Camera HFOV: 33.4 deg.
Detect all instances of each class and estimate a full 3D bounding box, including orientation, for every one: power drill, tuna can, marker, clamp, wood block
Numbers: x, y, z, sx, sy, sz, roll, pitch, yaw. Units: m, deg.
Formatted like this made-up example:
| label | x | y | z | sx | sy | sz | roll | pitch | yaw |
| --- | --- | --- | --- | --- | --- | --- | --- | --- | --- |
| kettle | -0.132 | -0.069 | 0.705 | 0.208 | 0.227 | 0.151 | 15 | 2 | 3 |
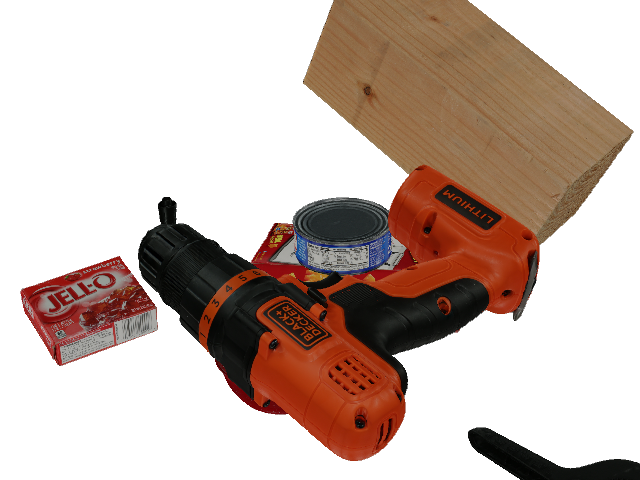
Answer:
| label | x | y | z | sx | sy | sz | roll | pitch | yaw |
| --- | --- | --- | --- | --- | --- | --- | --- | --- | --- |
| power drill | 0.016 | 0.022 | 0.596 | 0.187 | 0.057 | 0.185 | -28 | 52 | -35 |
| tuna can | 0.019 | -0.004 | 0.914 | 0.086 | 0.034 | 0.086 | -2 | 28 | 1 |
| marker | -0.155 | 0.011 | 1.103 | 0.020 | 0.121 | 0.020 | -1 | 29 | 0 |
| clamp | 0.203 | 0.223 | 0.865 | 0.210 | 0.036 | 0.164 | 2 | 37 | 24 |
| wood block | 0.099 | -0.094 | 0.752 | 0.090 | 0.206 | 0.091 | -35 | -20 | -38 |

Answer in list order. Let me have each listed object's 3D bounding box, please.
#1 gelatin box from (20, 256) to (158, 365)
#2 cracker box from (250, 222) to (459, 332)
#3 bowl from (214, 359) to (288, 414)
| label | x | y | z | sx | sy | sz | roll | pitch | yaw |
| --- | --- | --- | --- | --- | --- | --- | --- | --- | --- |
| gelatin box | -0.187 | 0.055 | 0.862 | 0.089 | 0.030 | 0.073 | -19 | 44 | -26 |
| cracker box | 0.042 | 0.038 | 1.129 | 0.214 | 0.072 | 0.164 | 3 | 16 | 6 |
| bowl | -0.052 | 0.170 | 1.333 | 0.162 | 0.055 | 0.162 | 3 | 22 | -2 |
